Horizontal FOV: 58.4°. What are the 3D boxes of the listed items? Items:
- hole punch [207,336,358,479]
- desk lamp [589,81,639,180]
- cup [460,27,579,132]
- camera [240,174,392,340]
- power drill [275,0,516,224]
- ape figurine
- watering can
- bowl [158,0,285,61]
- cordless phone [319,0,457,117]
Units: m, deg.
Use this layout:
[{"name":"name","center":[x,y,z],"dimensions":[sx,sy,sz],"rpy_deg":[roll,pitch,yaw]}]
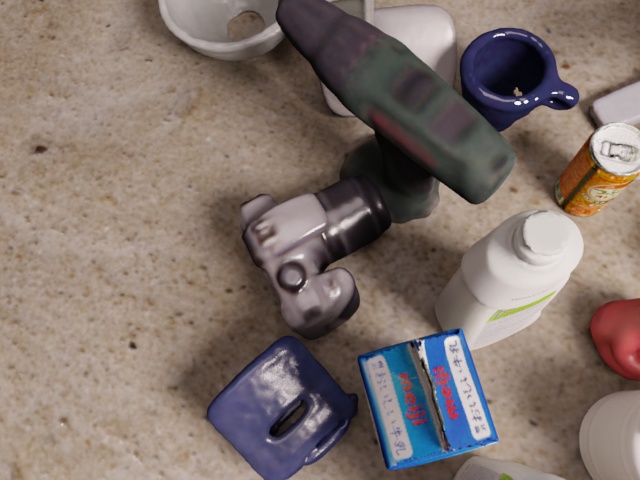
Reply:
[{"name":"hole punch","center":[-0.029,0.152,0.511],"dimensions":[0.109,0.091,0.101],"rpy_deg":[-43,73,-8]},{"name":"desk lamp","center":[0.389,-0.166,0.510],"dimensions":[0.203,0.214,0.118],"rpy_deg":[-23,71,-2]},{"name":"cup","center":[0.196,-0.147,0.585],"dimensions":[0.117,0.095,0.092],"rpy_deg":[26,76,13]},{"name":"camera","center":[0.005,0.002,0.551],"dimensions":[0.137,0.101,0.143],"rpy_deg":[-28,72,-4]},{"name":"power drill","center":[0.061,-0.100,0.522],"dimensions":[0.229,0.208,0.076],"rpy_deg":[37,79,15]},{"name":"ape figurine","center":[0.287,0.080,0.505],"dimensions":[0.078,0.092,0.076],"rpy_deg":[-43,73,-9]},{"name":"watering can","center":[0.274,0.166,0.424],"dimensions":[0.100,0.194,0.173],"rpy_deg":[8,73,8]},{"name":"bowl","center":[-0.095,-0.269,0.661],"dimensions":[0.167,0.075,0.167],"rpy_deg":[-1,72,5]},{"name":"cordless phone","center":[0.066,-0.207,0.568],"dimensions":[0.147,0.185,0.094],"rpy_deg":[-9,71,2]}]
